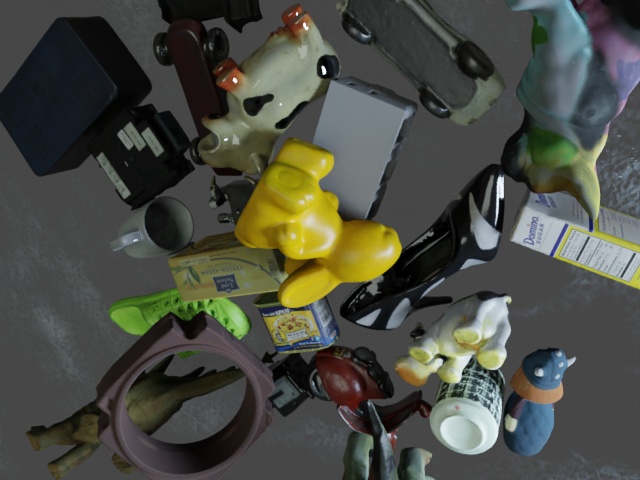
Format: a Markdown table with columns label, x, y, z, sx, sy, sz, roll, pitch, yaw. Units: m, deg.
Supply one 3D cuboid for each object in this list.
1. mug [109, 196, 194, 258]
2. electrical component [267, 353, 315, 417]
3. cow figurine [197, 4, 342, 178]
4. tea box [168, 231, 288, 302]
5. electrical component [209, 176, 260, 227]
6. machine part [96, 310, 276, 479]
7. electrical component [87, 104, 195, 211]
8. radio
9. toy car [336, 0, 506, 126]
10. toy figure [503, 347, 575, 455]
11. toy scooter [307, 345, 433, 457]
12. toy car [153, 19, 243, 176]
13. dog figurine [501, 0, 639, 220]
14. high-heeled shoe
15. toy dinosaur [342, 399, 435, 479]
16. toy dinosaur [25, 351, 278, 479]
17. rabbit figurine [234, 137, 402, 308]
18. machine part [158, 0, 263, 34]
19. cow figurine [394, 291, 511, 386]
| label | x | y | z | sx | sy | sz | roll | pitch | yaw |
| --- | --- | --- | --- | --- | --- | --- | --- | --- | --- |
| mug | -0.255 | -0.006 | 0.783 | 0.107 | 0.109 | 0.080 | -19 | 102 | 44 |
| electrical component | -0.058 | 0.226 | 0.816 | 0.075 | 0.048 | 0.119 | 46 | 123 | 2 |
| cow figurine | -0.060 | -0.154 | 0.612 | 0.195 | 0.086 | 0.127 | -39 | 120 | 7 |
| tea box | -0.106 | 0.028 | 0.726 | 0.170 | 0.098 | 0.068 | -10 | 105 | 30 |
| electrical component | -0.103 | -0.053 | 0.721 | 0.102 | 0.045 | 0.078 | 5 | 112 | 23 |
| machine part | -0.176 | 0.214 | 0.720 | 0.201 | 0.087 | 0.201 | -44 | 108 | -4 |
| electrical component | -0.244 | -0.120 | 0.754 | 0.134 | 0.058 | 0.114 | -27 | 100 | 31 |
| radio | -0.358 | -0.201 | 0.765 | 0.230 | 0.073 | 0.131 | -31 | 95 | 31 |
| toy car | 0.101 | -0.203 | 0.556 | 0.202 | 0.056 | 0.073 | 45 | 129 | 4 |
| toy figure | 0.255 | 0.188 | 0.642 | 0.058 | 0.064 | 0.154 | 21 | 120 | 34 |
| toy scooter | 0.074 | 0.212 | 0.732 | 0.135 | 0.075 | 0.183 | -26 | 101 | 32 |
| toy car | -0.137 | -0.173 | 0.673 | 0.089 | 0.053 | 0.201 | 0 | 127 | 21 |
| dog figurine | 0.253 | -0.133 | 0.485 | 0.192 | 0.108 | 0.219 | -10 | 111 | 26 |
| high-heeled shoe | 0.105 | 0.014 | 0.598 | 0.145 | 0.086 | 0.248 | -2 | 134 | -9 |
| toy dinosaur | 0.091 | 0.379 | 0.693 | 0.131 | 0.192 | 0.404 | -12 | 135 | 18 |
| toy dinosaur | -0.285 | 0.260 | 0.849 | 0.472 | 0.198 | 0.105 | -17 | 105 | 22 |
| rabbit figurine | -0.001 | -0.002 | 0.582 | 0.173 | 0.122 | 0.162 | 25 | 114 | -8 |
| machine part | -0.132 | -0.285 | 0.639 | 0.139 | 0.039 | 0.084 | 1 | 108 | 25 |
| cow figurine | 0.157 | 0.117 | 0.651 | 0.068 | 0.098 | 0.167 | 42 | 140 | -6 |
